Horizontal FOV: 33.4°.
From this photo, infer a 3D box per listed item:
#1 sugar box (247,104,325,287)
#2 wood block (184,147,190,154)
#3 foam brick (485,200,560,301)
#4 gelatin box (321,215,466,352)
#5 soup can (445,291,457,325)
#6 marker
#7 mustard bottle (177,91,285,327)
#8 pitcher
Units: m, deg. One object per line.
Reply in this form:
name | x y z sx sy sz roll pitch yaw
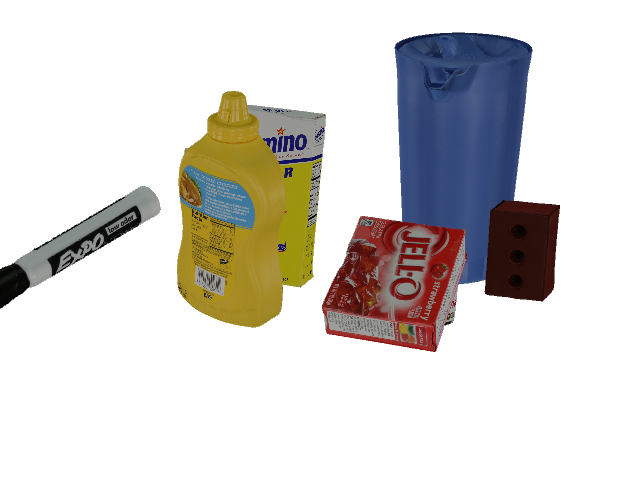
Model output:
sugar box | -0.050 -0.047 1.097 0.093 0.176 0.048 8 16 15
wood block | -0.099 -0.040 1.318 0.090 0.090 0.206 -7 30 -20
foam brick | 0.175 0.008 0.924 0.053 0.078 0.051 6 15 21
gelatin box | 0.049 0.025 0.688 0.073 0.030 0.089 8 46 18
soup can | 0.127 0.042 1.243 0.068 0.102 0.068 4 15 -1
marker | -0.138 0.004 0.583 0.020 0.020 0.120 0 27 46
mustard bottle | -0.073 -0.029 0.874 0.096 0.192 0.058 22 33 32
pitcher | 0.145 -0.088 1.093 0.149 0.243 0.145 -9 25 -19
